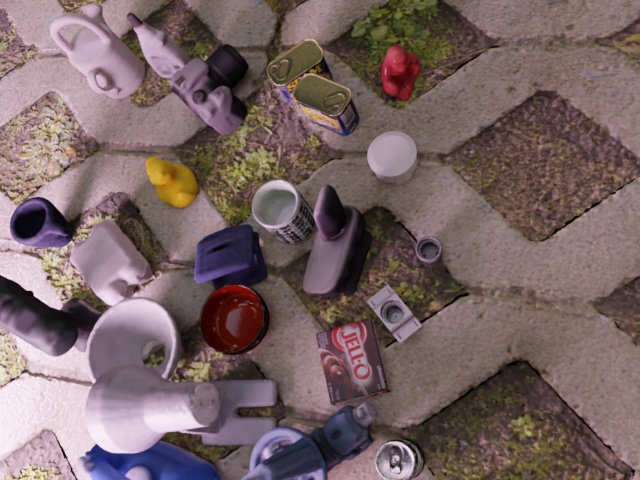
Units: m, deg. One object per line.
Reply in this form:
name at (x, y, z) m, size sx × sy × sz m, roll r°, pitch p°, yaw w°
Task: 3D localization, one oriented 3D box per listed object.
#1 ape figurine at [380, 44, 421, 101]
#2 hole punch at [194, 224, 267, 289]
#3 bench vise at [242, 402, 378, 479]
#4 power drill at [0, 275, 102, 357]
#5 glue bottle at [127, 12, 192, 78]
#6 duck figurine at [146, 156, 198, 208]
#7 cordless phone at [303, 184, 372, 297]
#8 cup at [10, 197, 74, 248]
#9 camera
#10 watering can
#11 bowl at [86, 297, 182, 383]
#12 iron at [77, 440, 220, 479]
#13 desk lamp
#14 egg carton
ape figurine at (0.133, -0.293, 0.969) m, size 0.078 × 0.092 × 0.076 m, roll -33°, pitch 66°, yaw 4°
hole punch at (-0.154, 0.026, 0.947) m, size 0.108 × 0.091 × 0.101 m, roll -20°, pitch 68°, yaw 9°
bench vise at (-0.027, 0.278, 0.757) m, size 0.121 × 0.220 × 0.207 m, roll 33°, pitch 84°, yaw 23°
power drill at (-0.463, 0.120, 0.940) m, size 0.229 × 0.209 × 0.076 m, roll 26°, pitch 81°, yaw 22°
glue bottle at (-0.307, -0.367, 1.075) m, size 0.078 × 0.173 × 0.037 m, roll 3°, pitch 73°, yaw 17°
duck figurine at (-0.273, -0.110, 1.029) m, size 0.077 × 0.086 × 0.104 m, roll -44°, pitch 66°, yaw -1°
cordless phone at (0.008, 0.003, 0.856) m, size 0.094 × 0.185 × 0.148 m, roll 10°, pitch 75°, yaw 19°
cup at (-0.492, -0.020, 1.057) m, size 0.117 × 0.095 × 0.092 m, roll 14°, pitch 77°, yaw 20°
camera at (-0.191, -0.291, 1.056) m, size 0.137 × 0.101 × 0.143 m, roll -47°, pitch 66°, yaw -2°
watering can at (-0.434, -0.372, 1.102) m, size 0.101 × 0.194 × 0.172 m, roll -31°, pitch 67°, yaw 5°
bowl at (-0.293, 0.182, 0.944) m, size 0.167 × 0.075 × 0.167 m, roll -5°, pitch 71°, yaw 15°
iron at (-0.272, 0.358, 0.844) m, size 0.257 × 0.142 × 0.119 m, roll 17°, pitch 78°, yaw 20°
desk lamp at (-0.189, 0.240, 0.819) m, size 0.203 × 0.214 × 0.118 m, roll -7°, pitch 71°, yaw 14°
egg carton at (-0.371, 0.040, 1.016) m, size 0.107 × 0.069 × 0.150 m, roll -46°, pitch 66°, yaw -2°
